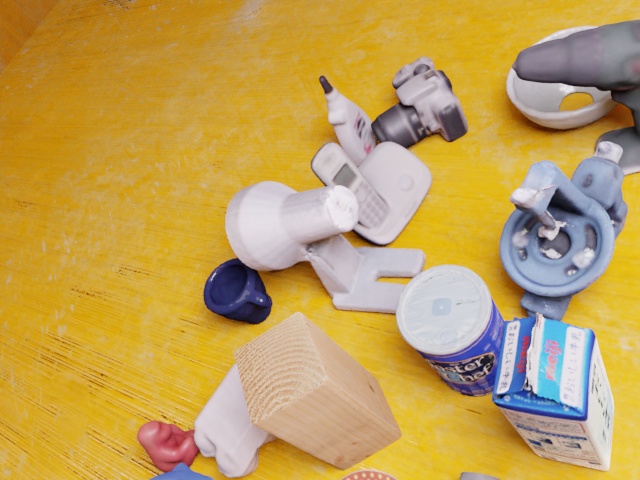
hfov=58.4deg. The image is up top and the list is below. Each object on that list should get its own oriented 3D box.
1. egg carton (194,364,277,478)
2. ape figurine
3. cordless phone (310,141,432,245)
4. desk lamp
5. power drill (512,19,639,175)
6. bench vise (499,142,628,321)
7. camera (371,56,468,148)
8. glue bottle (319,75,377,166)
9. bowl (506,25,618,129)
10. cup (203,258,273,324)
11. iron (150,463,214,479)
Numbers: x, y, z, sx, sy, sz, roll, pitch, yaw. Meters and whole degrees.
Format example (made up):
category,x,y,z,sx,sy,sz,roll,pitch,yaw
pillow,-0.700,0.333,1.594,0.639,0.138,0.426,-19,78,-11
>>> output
category,x,y,z,sx,sy,sz,roll,pitch,yaw
egg carton,-0.099,0.234,0.769,0.107,0.070,0.150,22,72,40
ape figurine,-0.214,0.279,0.794,0.076,0.092,0.077,-48,47,-6
cordless phone,0.071,-0.094,0.815,0.093,0.186,0.148,23,73,41
desk lamp,0.007,0.003,0.767,0.202,0.214,0.118,0,59,32
power drill,0.361,-0.167,0.667,0.229,0.209,0.075,-10,54,26
bench vise,0.260,-0.038,0.631,0.121,0.220,0.207,3,61,34
camera,0.143,-0.211,0.910,0.136,0.101,0.143,-30,48,11
glue bottle,0.040,-0.197,0.915,0.037,0.174,0.078,-3,57,31
bowl,0.351,-0.213,0.798,0.167,0.075,0.167,-16,51,22
cup,-0.104,0.089,0.857,0.117,0.095,0.092,16,69,39
iron,-0.148,0.364,0.658,0.257,0.142,0.119,27,76,41
